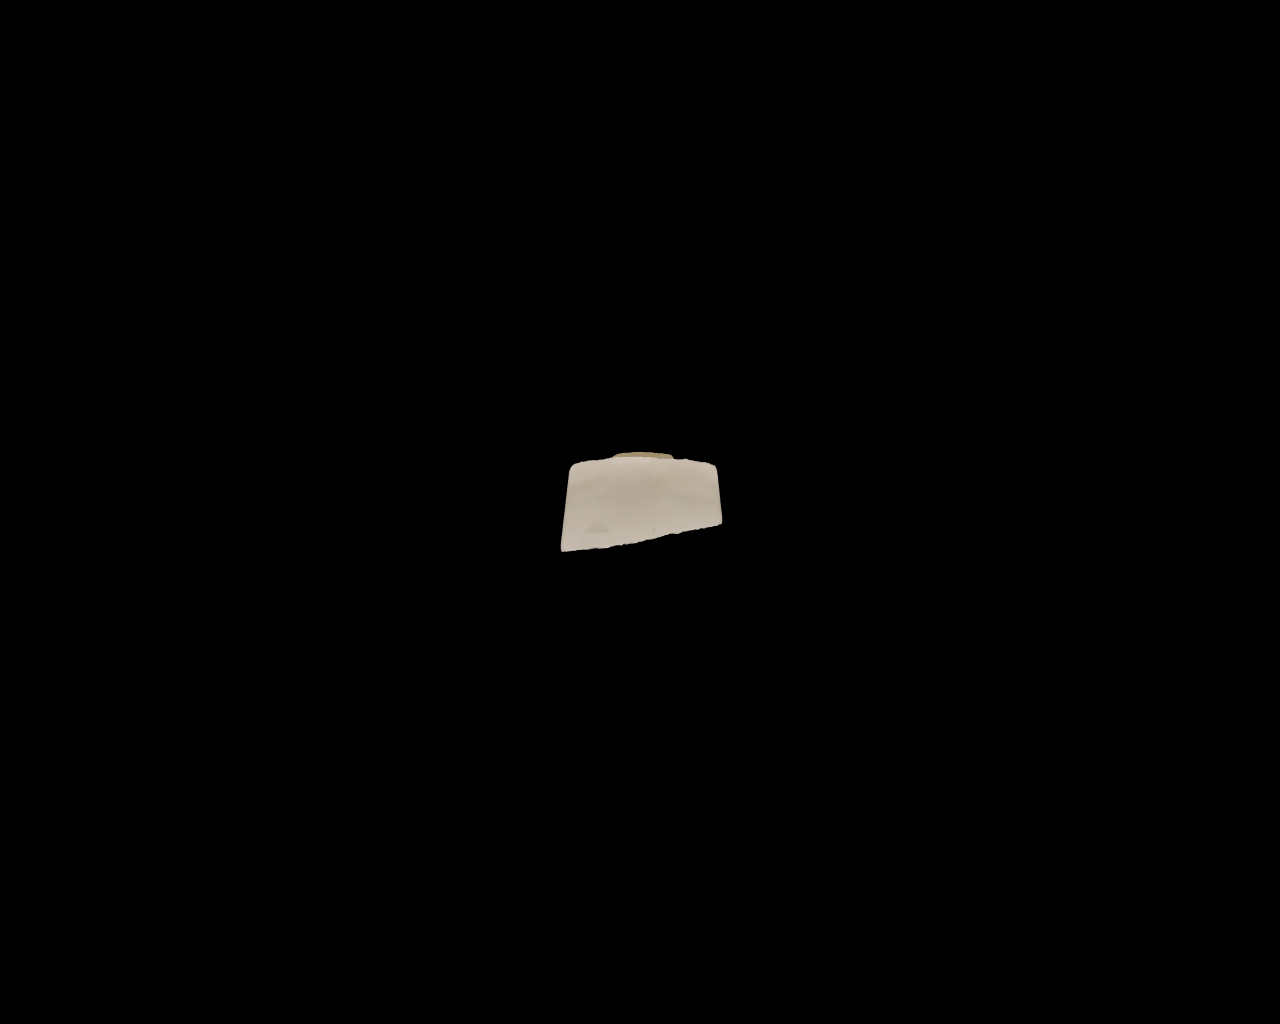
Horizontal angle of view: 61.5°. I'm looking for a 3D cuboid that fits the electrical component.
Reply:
[{"bbox_3d":[0.001,-0.003,0.650,0.099,0.064,0.099,0,-7,0],"label":"electrical component"}]
